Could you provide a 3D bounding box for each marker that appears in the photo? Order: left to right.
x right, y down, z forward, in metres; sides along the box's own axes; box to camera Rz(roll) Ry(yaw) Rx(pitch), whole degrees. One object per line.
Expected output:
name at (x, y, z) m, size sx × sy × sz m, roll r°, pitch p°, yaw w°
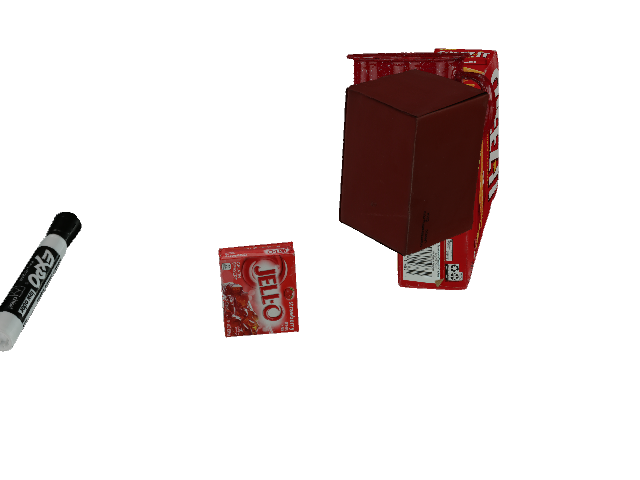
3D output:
marker at (-0.178, 0.021, 0.669) m, size 0.020 × 0.020 × 0.121 m, roll 0°, pitch 38°, yaw 13°

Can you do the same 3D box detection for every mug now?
mug at (0.077, -0.098, 0.799) m, size 0.117 × 0.081 × 0.093 m, roll 6°, pitch 13°, yaw 30°

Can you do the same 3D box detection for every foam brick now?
foam brick at (0.046, -0.041, 0.543) m, size 0.052 × 0.078 × 0.051 m, roll -20°, pitch 36°, yaw -36°

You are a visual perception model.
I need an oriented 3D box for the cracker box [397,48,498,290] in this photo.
cracker box at (0.124, -0.074, 1.005) m, size 0.072 × 0.164 × 0.213 m, roll 4°, pitch 27°, yaw 15°

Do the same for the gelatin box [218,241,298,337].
gelatin box at (-0.060, 0.048, 1.034) m, size 0.073 × 0.089 × 0.030 m, roll -4°, pitch 27°, yaw -5°
